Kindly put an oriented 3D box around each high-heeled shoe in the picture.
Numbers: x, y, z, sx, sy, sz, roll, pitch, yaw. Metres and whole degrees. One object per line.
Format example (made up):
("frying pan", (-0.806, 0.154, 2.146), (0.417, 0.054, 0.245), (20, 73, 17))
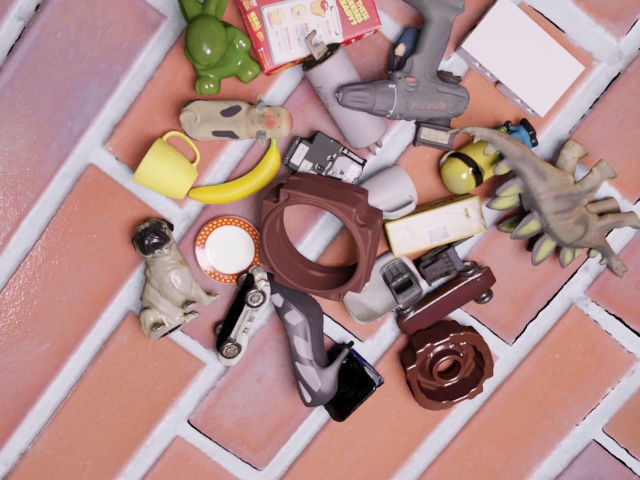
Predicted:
("high-heeled shoe", (-0.049, 0.186, 1.003), (0.249, 0.086, 0.145), (44, 111, 22))

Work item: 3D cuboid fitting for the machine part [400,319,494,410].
("machine part", (0.238, 0.234, 1.012), (0.179, 0.056, 0.179), (-4, 114, -9))

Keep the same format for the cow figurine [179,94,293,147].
("cow figurine", (-0.143, -0.206, 0.922), (0.195, 0.127, 0.085), (2, 103, 2))

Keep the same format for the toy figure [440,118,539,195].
("toy figure", (0.296, -0.148, 0.948), (0.180, 0.089, 0.082), (-27, 96, 6))

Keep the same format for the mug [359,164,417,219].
("mug", (0.112, -0.068, 0.948), (0.107, 0.110, 0.080), (-27, 135, -6))

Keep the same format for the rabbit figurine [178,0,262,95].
("rabbit figurine", (-0.169, -0.327, 0.878), (0.121, 0.170, 0.159), (-9, 101, 1))

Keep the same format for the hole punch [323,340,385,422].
("hole punch", (0.049, 0.271, 1.033), (0.142, 0.092, 0.116), (-46, 67, 10))

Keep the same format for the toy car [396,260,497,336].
("toy car", (0.234, 0.112, 1.012), (0.202, 0.053, 0.089), (-34, 113, 5))

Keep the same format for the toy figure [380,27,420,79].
("toy figure", (0.139, -0.290, 0.940), (0.064, 0.058, 0.154), (22, 97, -27))

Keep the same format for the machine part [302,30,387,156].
("machine part", (0.043, -0.240, 0.910), (0.079, 0.079, 0.243), (-33, 123, 6))

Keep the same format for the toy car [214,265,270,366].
("toy car", (-0.144, 0.140, 0.998), (0.056, 0.074, 0.201), (18, 108, -29))

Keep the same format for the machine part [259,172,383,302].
("machine part", (-0.002, -0.003, 0.928), (0.202, 0.087, 0.200), (17, 125, 15))

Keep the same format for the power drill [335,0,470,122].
("power drill", (0.147, -0.294, 0.864), (0.232, 0.086, 0.207), (8, 93, -21))

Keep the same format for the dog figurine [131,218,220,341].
("dog figurine", (-0.304, 0.074, 0.997), (0.172, 0.121, 0.190), (-38, 80, 9))

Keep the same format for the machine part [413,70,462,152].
("machine part", (0.216, -0.231, 0.962), (0.084, 0.039, 0.138), (10, 102, 7))

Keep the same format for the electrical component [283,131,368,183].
("electrical component", (0.003, -0.130, 0.969), (0.134, 0.058, 0.115), (32, 96, -5))

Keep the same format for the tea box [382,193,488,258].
("tea box", (0.200, -0.029, 0.966), (0.170, 0.098, 0.068), (-18, 99, 5))

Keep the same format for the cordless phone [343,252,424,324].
("cordless phone", (0.115, 0.101, 0.945), (0.146, 0.184, 0.088), (-33, 102, 5))

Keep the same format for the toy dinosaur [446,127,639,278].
("toy dinosaur", (0.402, -0.068, 0.927), (0.198, 0.105, 0.471), (-43, 113, 10))

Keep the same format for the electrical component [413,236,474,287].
("electrical component", (0.235, 0.032, 0.989), (0.119, 0.075, 0.047), (-30, 97, 2))
